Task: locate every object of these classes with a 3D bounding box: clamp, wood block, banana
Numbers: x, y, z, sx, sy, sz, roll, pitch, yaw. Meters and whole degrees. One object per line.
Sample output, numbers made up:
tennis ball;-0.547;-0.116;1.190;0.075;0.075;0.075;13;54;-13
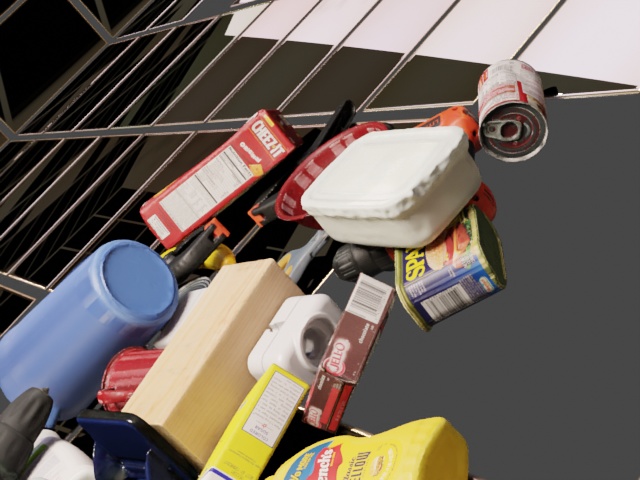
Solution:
clamp;-0.007;-0.099;1.362;0.210;0.036;0.164;-39;24;6
clamp;-0.183;0.042;1.308;0.172;0.039;0.120;-40;23;24
wood block;-0.096;0.126;1.050;0.090;0.090;0.205;-10;39;48
banana;-0.169;0.033;1.385;0.198;0.037;0.069;-20;48;41

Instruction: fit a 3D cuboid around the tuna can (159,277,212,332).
tuna can;-0.152;0.086;1.267;0.086;0.033;0.086;-33;25;18

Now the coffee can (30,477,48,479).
coffee can;-0.217;0.284;0.900;0.103;0.140;0.103;-33;25;18

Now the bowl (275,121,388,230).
bowl;0.027;-0.063;1.228;0.162;0.055;0.162;-33;26;18

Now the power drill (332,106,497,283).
power drill;0.101;-0.046;1.095;0.185;0.057;0.187;-25;31;30

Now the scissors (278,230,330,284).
scissors;-0.008;0.001;1.169;0.202;0.016;0.096;-53;15;7

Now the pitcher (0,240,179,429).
pitcher;-0.265;0.093;1.223;0.243;0.149;0.144;-41;-7;40

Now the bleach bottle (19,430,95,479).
bleach bottle;-0.287;0.255;1.150;0.102;0.068;0.251;-47;23;-11

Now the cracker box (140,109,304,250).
cracker box;-0.128;-0.086;1.420;0.214;0.072;0.164;-38;4;7

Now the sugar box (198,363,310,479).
sugar box;-0.076;0.199;0.915;0.176;0.048;0.093;-56;-1;-35

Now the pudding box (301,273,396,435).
pudding box;0.024;0.099;0.928;0.090;0.039;0.113;108;-172;-50

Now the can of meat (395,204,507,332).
can of meat;0.117;0.022;0.955;0.084;0.057;0.102;-29;27;20

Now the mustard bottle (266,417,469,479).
mustard bottle;0.018;0.192;0.811;0.192;0.058;0.096;-19;36;41

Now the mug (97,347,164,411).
mug;-0.173;0.154;1.099;0.082;0.117;0.093;-10;82;41

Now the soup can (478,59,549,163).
soup can;0.195;-0.134;1.087;0.069;0.068;0.102;-29;26;24
